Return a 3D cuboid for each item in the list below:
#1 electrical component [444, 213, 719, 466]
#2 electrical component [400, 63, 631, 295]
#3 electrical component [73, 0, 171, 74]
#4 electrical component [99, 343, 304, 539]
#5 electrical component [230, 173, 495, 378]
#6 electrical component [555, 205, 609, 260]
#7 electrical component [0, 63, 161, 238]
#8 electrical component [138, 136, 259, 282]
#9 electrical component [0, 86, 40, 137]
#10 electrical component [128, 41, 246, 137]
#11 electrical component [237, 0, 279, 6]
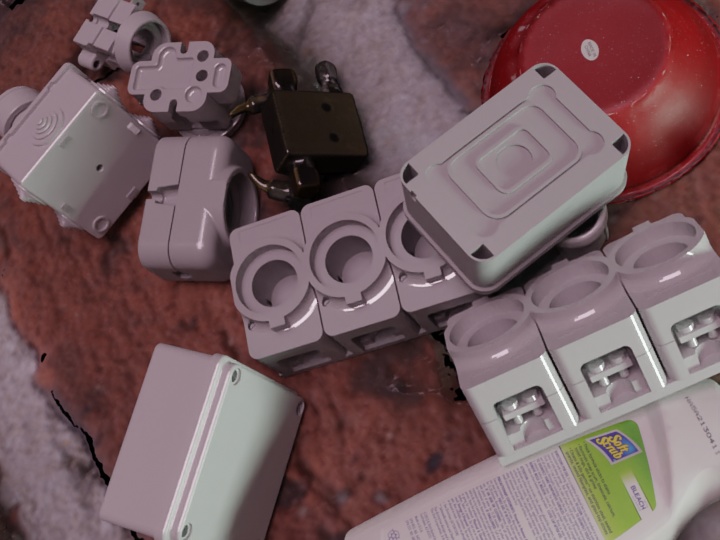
[{"bbox_3d":[0.129,0.033,0.599,0.150,0.061,0.089,-26,21,9],"label":"electrical component"},{"bbox_3d":[0.087,-0.049,0.605,0.113,0.057,0.078,-38,68,-7],"label":"electrical component"},{"bbox_3d":[-0.176,-0.175,0.810,0.055,0.048,0.066,25,82,32],"label":"electrical component"},{"bbox_3d":[-0.091,0.111,0.648,0.056,0.109,0.108,11,76,25],"label":"electrical component"},{"bbox_3d":[0.000,0.000,0.679,0.150,0.062,0.089,-18,67,13],"label":"electrical component"},{"bbox_3d":[0.131,-0.028,0.651,0.040,0.046,0.040,-6,70,17],"label":"electrical component"},{"bbox_3d":[-0.193,-0.081,0.755,0.099,0.100,0.048,-51,51,-3],"label":"electrical component"},{"bbox_3d":[-0.108,-0.042,0.735,0.059,0.054,0.095,1,73,20],"label":"electrical component"},{"bbox_3d":[-0.246,-0.107,0.811,0.045,0.045,0.055,-47,64,0],"label":"electrical component"},{"bbox_3d":[-0.116,-0.124,0.764,0.078,0.057,0.058,2,73,20],"label":"electrical component"},{"bbox_3d":[-0.091,-0.248,0.773,0.060,0.108,0.108,16,78,29],"label":"electrical component"}]
